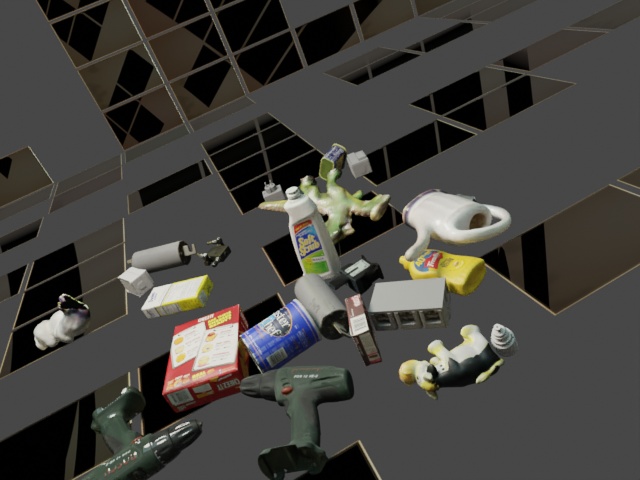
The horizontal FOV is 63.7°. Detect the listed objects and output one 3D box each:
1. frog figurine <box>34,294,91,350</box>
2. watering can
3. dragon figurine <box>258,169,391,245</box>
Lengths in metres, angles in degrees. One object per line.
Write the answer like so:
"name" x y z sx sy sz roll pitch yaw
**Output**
"frog figurine" -0.725 0.248 1.448 0.139 0.121 0.159 32 95 46
"watering can" 0.276 -0.038 1.190 0.350 0.102 0.226 -15 25 -29
"dragon figurine" 0.004 -0.074 1.470 0.409 0.119 0.249 -15 39 14
